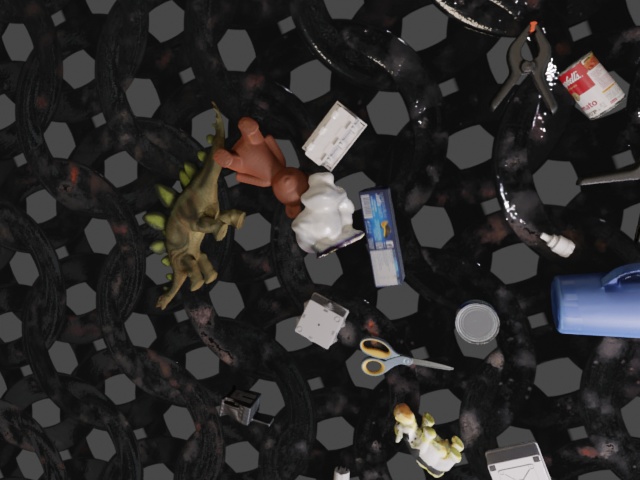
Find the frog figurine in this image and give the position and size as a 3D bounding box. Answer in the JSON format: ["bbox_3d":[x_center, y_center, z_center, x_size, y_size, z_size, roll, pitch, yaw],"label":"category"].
[{"bbox_3d":[0.003,-0.053,1.051,0.138,0.160,0.122,-24,-3,-4],"label":"frog figurine"}]
